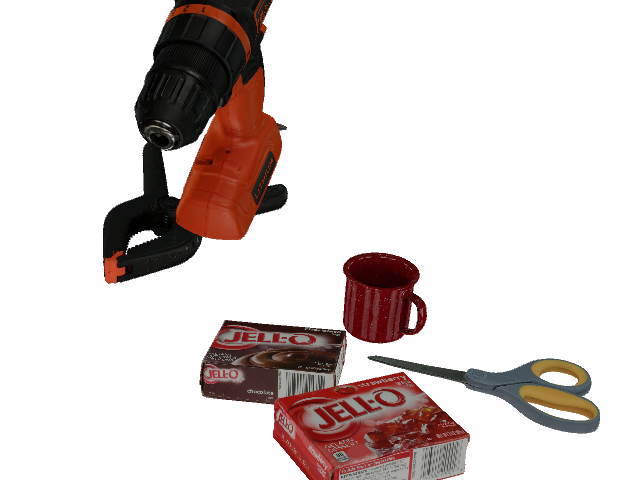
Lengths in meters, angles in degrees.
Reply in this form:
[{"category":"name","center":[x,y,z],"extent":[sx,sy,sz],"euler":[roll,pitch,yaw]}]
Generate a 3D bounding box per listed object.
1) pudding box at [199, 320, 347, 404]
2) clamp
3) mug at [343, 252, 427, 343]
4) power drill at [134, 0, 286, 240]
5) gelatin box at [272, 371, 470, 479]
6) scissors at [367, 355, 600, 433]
[{"category":"pudding box","center":[-0.038,0.104,0.910],"extent":[0.113,0.039,0.090],"euler":[6,20,6]},{"category":"clamp","center":[-0.153,-0.029,1.037],"extent":[0.165,0.036,0.209],"euler":[25,41,22]},{"category":"mug","center":[0.080,0.076,1.296],"extent":[0.117,0.081,0.093],"euler":[24,33,33]},{"category":"power drill","center":[-0.064,-0.084,0.678],"extent":[0.057,0.184,0.188],"euler":[16,-36,7]},{"category":"gelatin box","center":[0.027,0.110,0.603],"extent":[0.089,0.030,0.073],"euler":[-7,26,-26]},{"category":"scissors","center":[0.151,0.116,0.941],"extent":[0.202,0.016,0.096],"euler":[20,33,21]}]
